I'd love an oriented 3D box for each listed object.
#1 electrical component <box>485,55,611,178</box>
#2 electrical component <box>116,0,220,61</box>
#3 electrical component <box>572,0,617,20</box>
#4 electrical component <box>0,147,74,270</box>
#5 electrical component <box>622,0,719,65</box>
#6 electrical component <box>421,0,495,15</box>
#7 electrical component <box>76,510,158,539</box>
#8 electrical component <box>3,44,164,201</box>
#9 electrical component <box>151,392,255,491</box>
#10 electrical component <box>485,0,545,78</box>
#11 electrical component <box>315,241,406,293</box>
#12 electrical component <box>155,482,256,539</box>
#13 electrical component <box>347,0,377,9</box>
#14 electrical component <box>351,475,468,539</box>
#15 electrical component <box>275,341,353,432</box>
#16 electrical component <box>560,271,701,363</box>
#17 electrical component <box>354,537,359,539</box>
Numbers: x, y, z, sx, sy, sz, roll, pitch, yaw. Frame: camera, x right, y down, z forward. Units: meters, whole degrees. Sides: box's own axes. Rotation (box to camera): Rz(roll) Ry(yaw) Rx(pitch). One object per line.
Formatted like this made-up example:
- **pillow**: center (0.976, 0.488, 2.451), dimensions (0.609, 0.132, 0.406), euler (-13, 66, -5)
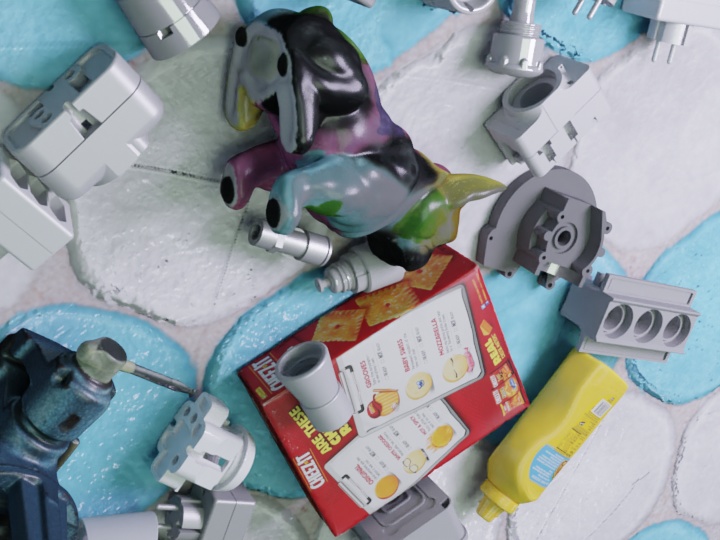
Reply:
- **electrical component**: center (0.157, -0.133, 0.906), dimensions (0.089, 0.050, 0.055), euler (-44, 127, -5)
- **electrical component**: center (-0.130, -0.176, 0.720), dimensions (0.055, 0.055, 0.047), euler (-40, 122, -8)
- **electrical component**: center (0.196, -0.236, 0.860), dimensions (0.047, 0.083, 0.075), euler (24, 99, -36)
- **electrical component**: center (-0.246, -0.030, 0.726), dimensions (0.077, 0.047, 0.065), euler (-39, 126, 7)
- **electrical component**: center (0.272, -0.217, 0.936), dimensions (0.083, 0.047, 0.075), euler (0, 112, -30)
- **electrical component**: center (0.075, -0.223, 0.819), dimensions (0.055, 0.047, 0.055), euler (-13, 118, -25)
- **electrical component**: center (-0.199, 0.240, 0.850), dimensions (0.064, 0.099, 0.099), euler (7, 109, -26)
- **electrical component**: center (-0.183, -0.097, 0.725), dimensions (0.095, 0.054, 0.059), euler (-45, 126, -4)
- **electrical component**: center (-0.123, 0.145, 0.872), dimensions (0.057, 0.058, 0.078), euler (33, 94, -34)
- **electrical component**: center (0.128, -0.188, 0.869), dimensions (0.048, 0.048, 0.062), euler (0, 105, -30)
- **electrical component**: center (0.000, 0.000, 0.884), dimensions (0.078, 0.040, 0.040), euler (-20, 121, -21)
- **electrical component**: center (-0.138, 0.207, 0.898), dimensions (0.077, 0.047, 0.065), euler (11, 107, -32)
- **electrical component**: center (0.018, -0.230, 0.783), dimensions (0.076, 0.047, 0.083), euler (25, 98, -37)
- **electrical component**: center (0.036, 0.221, 0.964), dimensions (0.078, 0.113, 0.057), euler (-32, 121, -14)
- **electrical component**: center (-0.032, 0.093, 0.827), dimensions (0.044, 0.044, 0.065), euler (-34, 122, -12)
- **electrical component**: center (0.260, 0.043, 1.040), dimensions (0.121, 0.063, 0.078), euler (9, 107, -33)
- **electrical component**: center (0.039, 0.260, 1.019), dimensions (0.078, 0.058, 0.057), euler (-33, 122, -13)
